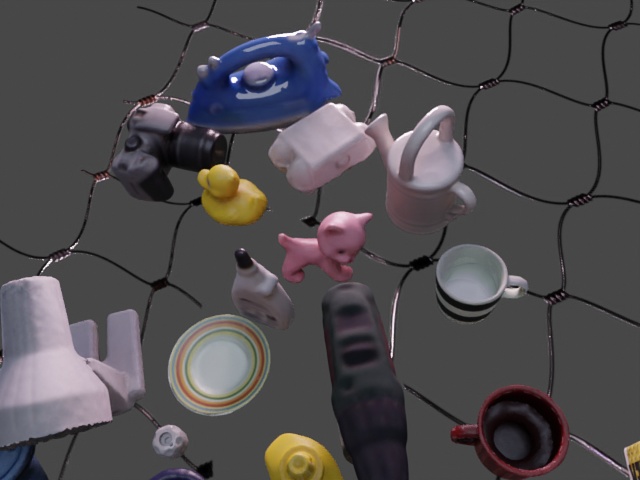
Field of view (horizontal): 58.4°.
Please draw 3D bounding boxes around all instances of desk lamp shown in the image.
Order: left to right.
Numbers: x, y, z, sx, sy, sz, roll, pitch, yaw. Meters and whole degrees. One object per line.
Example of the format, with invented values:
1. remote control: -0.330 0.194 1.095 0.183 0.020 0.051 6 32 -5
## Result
1. desk lamp: -0.285 0.144 0.642 0.118 0.214 0.203 -15 60 -3

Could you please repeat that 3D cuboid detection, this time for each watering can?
1. watering can: 0.130 -0.100 0.753 0.172 0.194 0.101 19 64 16

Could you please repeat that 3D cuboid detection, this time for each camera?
1. camera: -0.221 -0.136 0.862 0.136 0.101 0.143 13 62 13

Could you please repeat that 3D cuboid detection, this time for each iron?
1. iron: -0.103 -0.254 0.895 0.258 0.141 0.118 -16 60 -4

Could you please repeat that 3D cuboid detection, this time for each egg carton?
1. egg carton: 0.005 -0.137 0.859 0.150 0.069 0.107 -35 63 -14

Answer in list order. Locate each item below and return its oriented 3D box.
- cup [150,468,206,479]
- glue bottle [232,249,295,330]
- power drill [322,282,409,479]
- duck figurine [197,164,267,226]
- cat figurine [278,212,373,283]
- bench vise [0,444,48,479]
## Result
1. cup: -0.155 0.305 0.607 0.118 0.095 0.091 -31 62 -12
2. glue bottle: -0.077 0.056 0.696 0.078 0.173 0.037 18 64 15
3. power drill: 0.050 0.170 0.598 0.075 0.209 0.229 -11 60 -1
4. duck figurine: -0.129 -0.071 0.825 0.104 0.086 0.077 19 64 16
5. cat figurine: 0.007 0.003 0.751 0.127 0.118 0.067 -3 60 4
6. bench vise: -0.405 0.194 0.622 0.207 0.220 0.122 30 67 21
